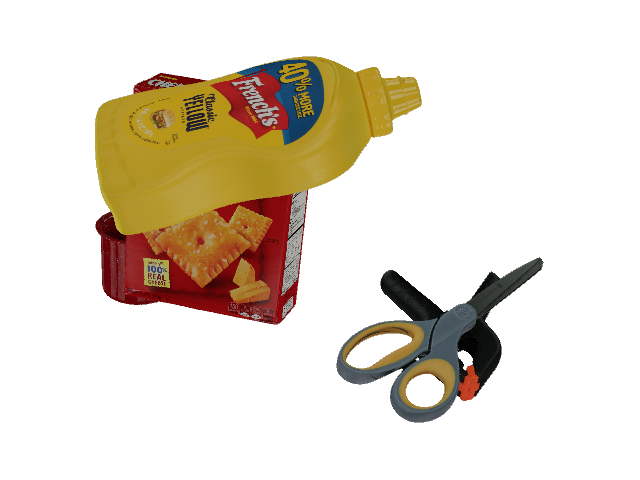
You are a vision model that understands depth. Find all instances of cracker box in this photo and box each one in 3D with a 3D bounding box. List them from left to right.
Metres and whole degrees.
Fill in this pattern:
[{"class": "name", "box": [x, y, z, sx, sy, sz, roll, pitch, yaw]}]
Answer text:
[{"class": "cracker box", "box": [-0.099, -0.038, 1.021, 0.164, 0.214, 0.072, 11, 22, 12]}]

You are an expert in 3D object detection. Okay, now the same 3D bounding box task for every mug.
[{"class": "mug", "box": [-0.210, 0.014, 1.191, 0.093, 0.081, 0.117, -19, 35, -39]}]

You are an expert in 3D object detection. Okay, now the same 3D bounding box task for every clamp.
[{"class": "clamp", "box": [0.134, 0.081, 1.006, 0.120, 0.039, 0.171, -9, 39, -9]}]

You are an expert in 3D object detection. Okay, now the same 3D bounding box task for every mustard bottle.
[{"class": "mustard bottle", "box": [-0.035, -0.065, 0.634, 0.191, 0.058, 0.096, -13, 43, 1]}]

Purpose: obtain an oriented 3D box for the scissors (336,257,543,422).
[{"class": "scissors", "box": [0.109, 0.073, 0.784, 0.201, 0.016, 0.096, -17, 50, -22]}]
